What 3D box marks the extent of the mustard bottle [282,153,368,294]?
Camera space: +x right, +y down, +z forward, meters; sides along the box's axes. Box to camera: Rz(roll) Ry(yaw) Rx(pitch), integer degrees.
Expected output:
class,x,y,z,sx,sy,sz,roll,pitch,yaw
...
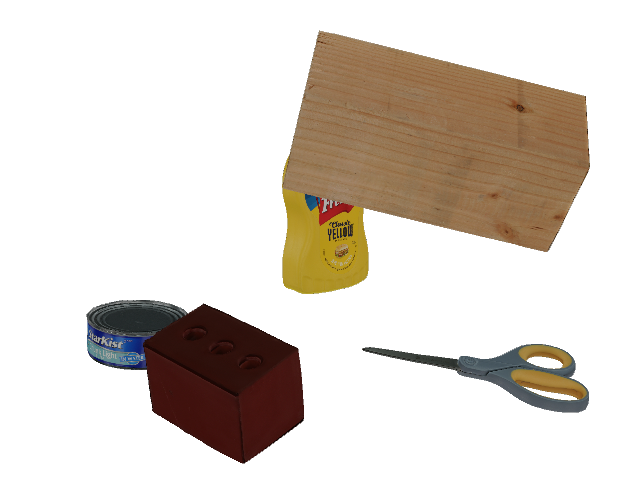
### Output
class,x,y,z,sx,sy,sz,roll,pitch,yaw
mustard bottle,0.005,-0.046,1.093,0.096,0.192,0.058,-11,18,-35

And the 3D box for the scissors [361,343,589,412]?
class,x,y,z,sx,sy,sz,roll,pitch,yaw
scissors,0.147,0.107,0.972,0.202,0.016,0.096,17,30,16

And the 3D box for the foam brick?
class,x,y,z,sx,sy,sz,roll,pitch,yaw
foam brick,-0.055,0.081,0.613,0.078,0.051,0.052,21,37,34

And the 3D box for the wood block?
class,x,y,z,sx,sy,sz,roll,pitch,yaw
wood block,0.085,-0.074,0.795,0.206,0.090,0.090,14,-45,-2

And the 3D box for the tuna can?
class,x,y,z,sx,sy,sz,roll,pitch,yaw
tuna can,-0.155,0.079,0.904,0.086,0.034,0.086,4,15,-1
